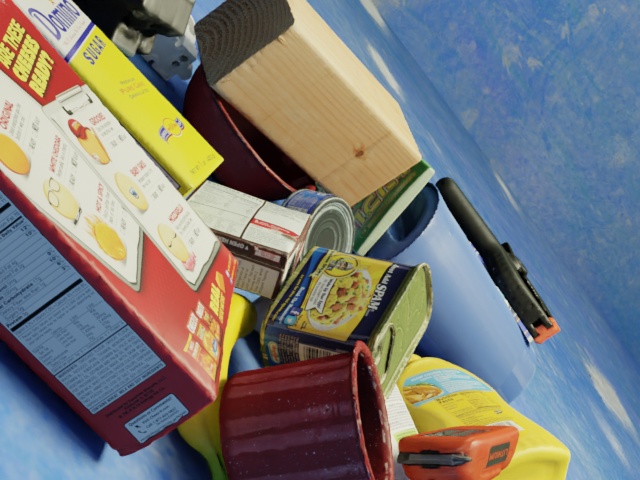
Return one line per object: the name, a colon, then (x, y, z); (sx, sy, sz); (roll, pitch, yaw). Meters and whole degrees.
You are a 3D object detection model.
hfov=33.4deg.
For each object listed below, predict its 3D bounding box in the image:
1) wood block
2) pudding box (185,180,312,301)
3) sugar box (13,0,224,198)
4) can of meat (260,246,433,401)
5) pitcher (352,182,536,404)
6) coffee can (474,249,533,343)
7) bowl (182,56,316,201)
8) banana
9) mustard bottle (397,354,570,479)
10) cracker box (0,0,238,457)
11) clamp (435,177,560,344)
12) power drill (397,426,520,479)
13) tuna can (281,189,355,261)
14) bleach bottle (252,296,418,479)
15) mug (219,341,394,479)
wood block: (-0.008, -0.129, 0.944); (0.205, 0.091, 0.090); (41, 23, -44)
pudding box: (-0.059, -0.002, 0.768); (0.090, 0.039, 0.113); (18, 16, 2)
sugar box: (-0.148, -0.097, 0.720); (0.176, 0.048, 0.093); (49, 16, -7)
can of meat: (0.018, 0.053, 0.713); (0.102, 0.084, 0.057); (-55, 147, -42)
pitcher: (0.117, 0.074, 1.089); (0.242, 0.149, 0.145); (52, 1, -26)
coffee can: (0.184, 0.079, 1.294); (0.140, 0.103, 0.102); (55, 15, -3)
bowl: (-0.073, -0.091, 0.950); (0.162, 0.055, 0.162); (50, 16, -21)
banana: (-0.068, 0.074, 0.675); (0.197, 0.037, 0.069); (-85, 162, -63)
mustard bottle: (0.109, 0.146, 0.876); (0.096, 0.058, 0.192); (-8, 26, -27)
cracker box: (-0.139, -0.013, 0.564); (0.213, 0.072, 0.164); (50, 15, -19)
clamp: (0.209, 0.036, 1.182); (0.164, 0.036, 0.210); (38, 19, -49)
power drill: (0.105, 0.220, 0.710); (0.184, 0.057, 0.187); (11, 74, -61)
tuna can: (-0.006, 0.001, 0.911); (0.034, 0.086, 0.086); (13, -10, 32)
bleach bottle: (0.037, 0.147, 0.789); (0.251, 0.068, 0.102); (63, 21, 15)
mug: (-0.005, 0.108, 0.621); (0.117, 0.081, 0.093); (-46, 124, -76)
